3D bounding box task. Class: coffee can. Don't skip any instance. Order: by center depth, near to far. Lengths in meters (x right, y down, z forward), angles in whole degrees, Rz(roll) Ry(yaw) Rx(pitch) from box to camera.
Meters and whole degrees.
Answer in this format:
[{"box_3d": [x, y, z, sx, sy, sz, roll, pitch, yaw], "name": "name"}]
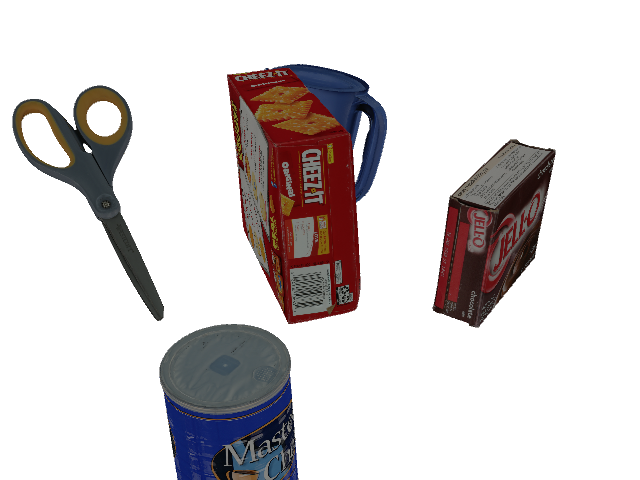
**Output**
[{"box_3d": [-0.071, 0.154, 0.867, 0.103, 0.140, 0.103, -2, 33, 1], "name": "coffee can"}]

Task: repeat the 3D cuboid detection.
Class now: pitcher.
[{"box_3d": [-0.014, -0.096, 1.371, 0.144, 0.243, 0.149, 4, 21, -16], "name": "pitcher"}]

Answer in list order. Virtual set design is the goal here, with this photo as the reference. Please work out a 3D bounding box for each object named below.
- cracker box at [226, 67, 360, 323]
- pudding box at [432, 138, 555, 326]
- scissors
[{"box_3d": [-0.026, -0.049, 0.957, 0.072, 0.164, 0.214, -9, 25, -11], "name": "cracker box"}, {"box_3d": [0.119, -0.008, 0.726, 0.039, 0.090, 0.113, 19, 34, 21], "name": "pudding box"}, {"box_3d": [-0.147, -0.040, 0.788, 0.096, 0.202, 0.016, -39, -15, -22], "name": "scissors"}]
